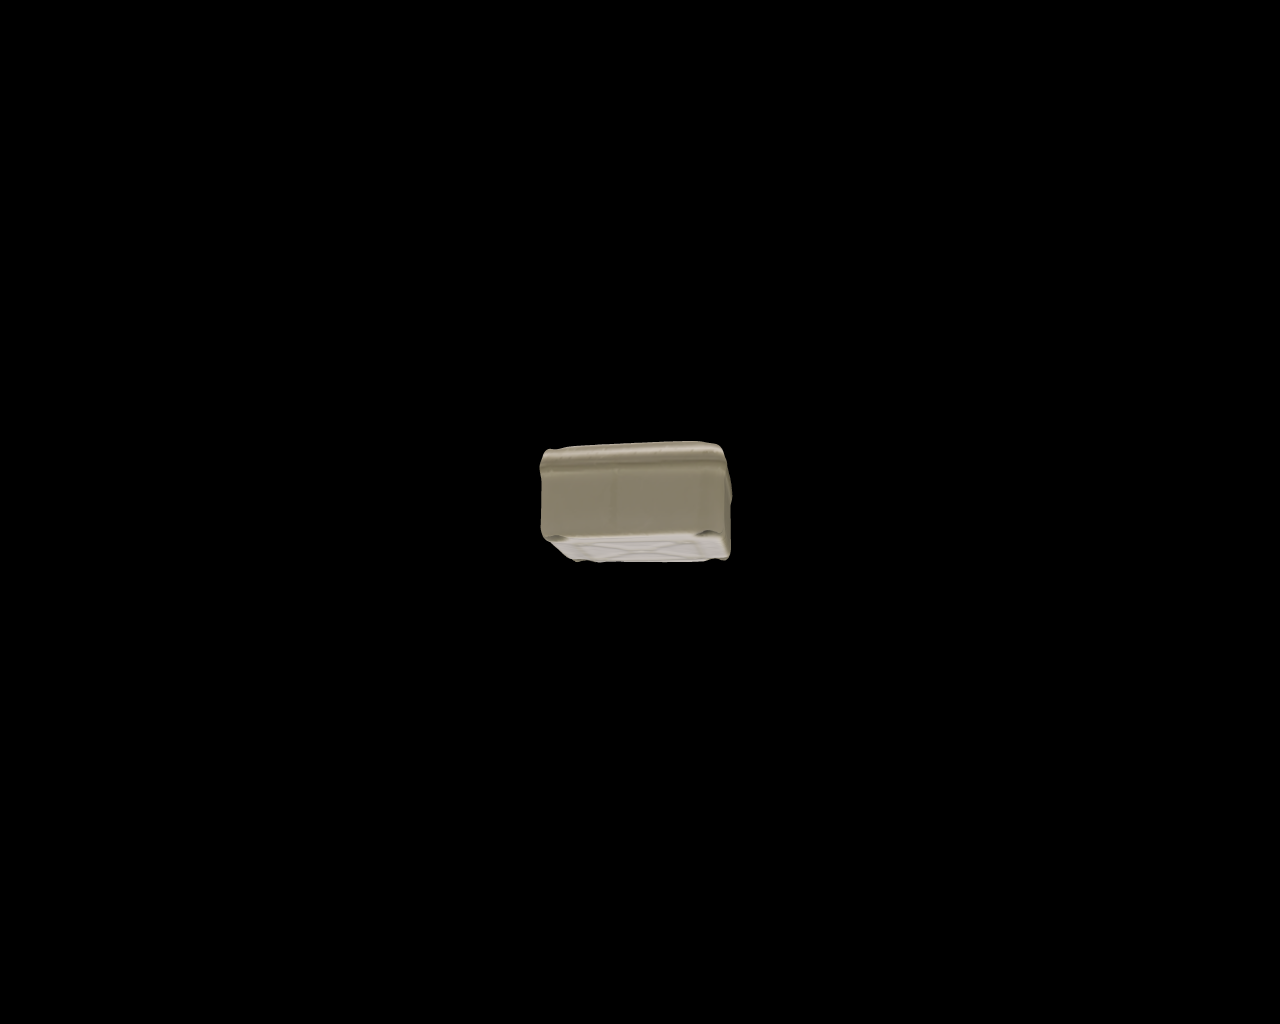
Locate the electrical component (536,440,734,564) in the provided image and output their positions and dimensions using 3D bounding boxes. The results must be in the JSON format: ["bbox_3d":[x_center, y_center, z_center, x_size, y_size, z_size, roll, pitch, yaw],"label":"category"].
[{"bbox_3d":[0.001,-0.003,0.650,0.109,0.056,0.108,-1,-11,7],"label":"electrical component"}]
